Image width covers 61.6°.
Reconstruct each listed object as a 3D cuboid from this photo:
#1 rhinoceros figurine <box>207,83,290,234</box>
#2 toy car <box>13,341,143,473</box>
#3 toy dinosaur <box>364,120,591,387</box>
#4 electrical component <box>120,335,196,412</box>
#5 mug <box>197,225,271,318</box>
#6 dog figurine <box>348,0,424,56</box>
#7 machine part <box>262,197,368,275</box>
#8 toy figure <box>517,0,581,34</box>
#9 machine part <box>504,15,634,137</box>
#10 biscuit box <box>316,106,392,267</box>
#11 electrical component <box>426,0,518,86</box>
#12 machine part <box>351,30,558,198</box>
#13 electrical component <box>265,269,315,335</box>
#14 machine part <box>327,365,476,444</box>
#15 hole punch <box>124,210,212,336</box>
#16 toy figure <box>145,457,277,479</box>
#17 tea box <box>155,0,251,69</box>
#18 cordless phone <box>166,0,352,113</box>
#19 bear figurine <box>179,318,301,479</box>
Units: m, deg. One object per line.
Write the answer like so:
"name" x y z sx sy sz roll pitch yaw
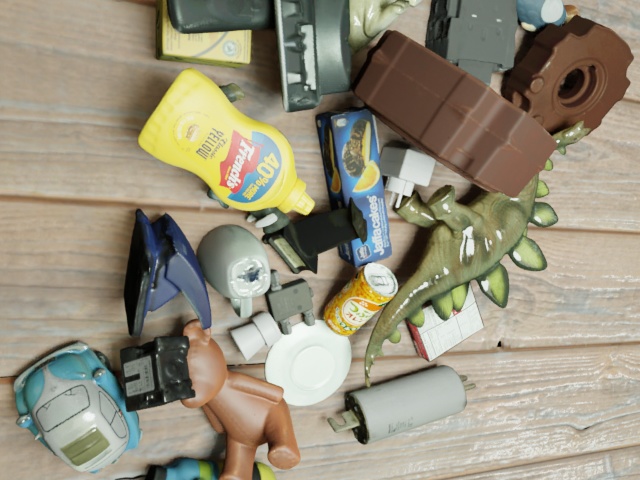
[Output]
"rhinoceros figurine" -0.093 -0.093 0.635 0.112 0.073 0.190 -41 114 -10
"toy car" -0.274 0.208 0.614 0.109 0.103 0.161 -29 110 -13
"toy dinosaur" 0.205 0.003 0.747 0.471 0.105 0.198 -40 105 -3
"electrical component" -0.197 0.154 0.615 0.047 0.119 0.075 8 69 -52
"mug" -0.099 0.043 0.646 0.081 0.107 0.109 -3 101 -21
"dog figurine" 0.033 -0.334 0.630 0.172 0.121 0.190 -44 101 -14
"machine part" -0.001 -0.002 0.679 0.139 0.039 0.084 -24 114 32
"toy figure" 0.335 -0.317 0.775 0.154 0.058 0.064 23 131 -27
"machine part" 0.361 -0.226 0.776 0.179 0.056 0.179 -9 125 -12
"biscuit box" 0.046 -0.069 0.706 0.059 0.063 0.202 -16 108 -17
"electrical component" 0.206 -0.276 0.728 0.115 0.058 0.134 -2 103 -21
"machine part" 0.148 -0.137 0.604 0.201 0.201 0.087 10 120 -55
"electrical component" -0.039 0.080 0.726 0.063 0.021 0.094 -19 105 -19
"machine part" 0.129 0.244 0.805 0.243 0.079 0.079 -10 106 -22
"hole punch" -0.169 0.036 0.606 0.092 0.142 0.115 3 115 -22
"toy figure" -0.140 0.331 0.712 0.180 0.082 0.089 24 94 -23
"tea box" -0.125 -0.278 0.581 0.098 0.068 0.169 1 103 -23
"cordless phone" -0.061 -0.201 0.555 0.184 0.089 0.146 -18 116 -33
"bear figurine" -0.123 0.199 0.663 0.120 0.132 0.195 -32 122 17
